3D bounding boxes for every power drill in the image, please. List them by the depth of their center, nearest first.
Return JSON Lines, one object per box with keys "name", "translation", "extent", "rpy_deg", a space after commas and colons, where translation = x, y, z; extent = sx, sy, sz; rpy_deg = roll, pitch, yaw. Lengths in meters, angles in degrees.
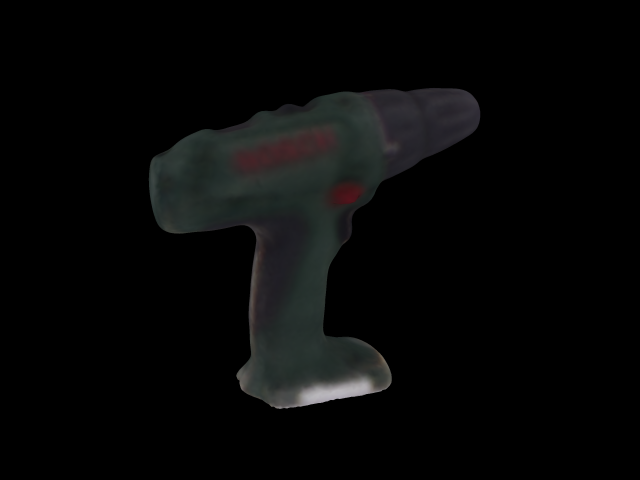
{"name": "power drill", "translation": [0.004, 0.001, 0.400], "extent": [0.230, 0.208, 0.075], "rpy_deg": [-5, 15, -18]}
